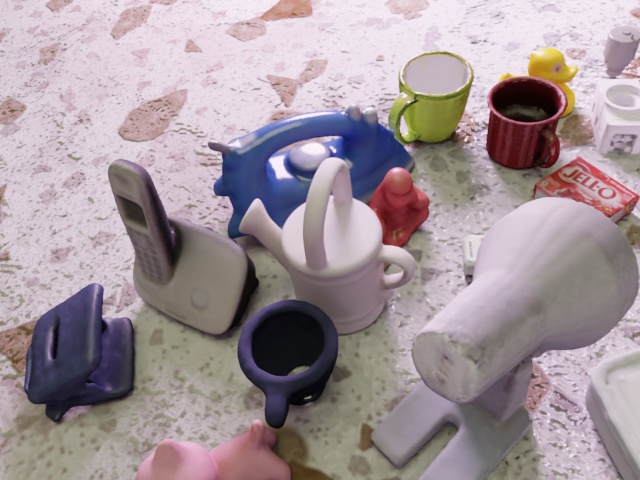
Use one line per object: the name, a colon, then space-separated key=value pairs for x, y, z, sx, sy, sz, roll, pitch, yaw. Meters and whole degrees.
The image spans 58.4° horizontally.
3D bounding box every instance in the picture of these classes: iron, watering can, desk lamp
iron: x=-0.006 y=-0.100 z=0.683 sx=0.258 sy=0.142 sz=0.118 roll=-21 pitch=52 yaw=-8
watering can: x=0.004 y=0.004 z=0.565 sx=0.172 sy=0.194 sz=0.101 roll=-5 pitch=51 yaw=5
desk lamp: x=0.141 y=0.093 z=0.461 sx=0.203 sy=0.214 sz=0.117 roll=-40 pitch=56 yaw=-21

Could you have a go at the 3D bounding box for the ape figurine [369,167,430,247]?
ape figurine: x=0.088 y=-0.043 z=0.655 sx=0.078 sy=0.092 sz=0.076 roll=-11 pitch=51 yaw=0

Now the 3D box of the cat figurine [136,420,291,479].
cat figurine: x=-0.095 y=0.193 z=0.479 sx=0.128 sy=0.118 sz=0.067 roll=-28 pitch=53 yaw=-13

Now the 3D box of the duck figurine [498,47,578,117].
duck figurine: x=0.292 y=-0.216 z=0.765 sx=0.104 sy=0.086 sz=0.077 roll=15 pitch=56 yaw=20

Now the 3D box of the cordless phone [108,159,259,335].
cordless phone: x=-0.146 y=0.006 z=0.592 sx=0.147 sy=0.185 sz=0.094 roll=19 pitch=57 yaw=22

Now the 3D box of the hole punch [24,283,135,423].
hole punch: x=-0.252 y=0.113 z=0.584 sx=0.101 sy=0.091 sz=0.108 roll=-14 pitch=51 yaw=-3

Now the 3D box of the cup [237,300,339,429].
cup: x=-0.025 y=0.128 z=0.534 sx=0.091 sy=0.095 sz=0.118 roll=1 pitch=52 yaw=10
